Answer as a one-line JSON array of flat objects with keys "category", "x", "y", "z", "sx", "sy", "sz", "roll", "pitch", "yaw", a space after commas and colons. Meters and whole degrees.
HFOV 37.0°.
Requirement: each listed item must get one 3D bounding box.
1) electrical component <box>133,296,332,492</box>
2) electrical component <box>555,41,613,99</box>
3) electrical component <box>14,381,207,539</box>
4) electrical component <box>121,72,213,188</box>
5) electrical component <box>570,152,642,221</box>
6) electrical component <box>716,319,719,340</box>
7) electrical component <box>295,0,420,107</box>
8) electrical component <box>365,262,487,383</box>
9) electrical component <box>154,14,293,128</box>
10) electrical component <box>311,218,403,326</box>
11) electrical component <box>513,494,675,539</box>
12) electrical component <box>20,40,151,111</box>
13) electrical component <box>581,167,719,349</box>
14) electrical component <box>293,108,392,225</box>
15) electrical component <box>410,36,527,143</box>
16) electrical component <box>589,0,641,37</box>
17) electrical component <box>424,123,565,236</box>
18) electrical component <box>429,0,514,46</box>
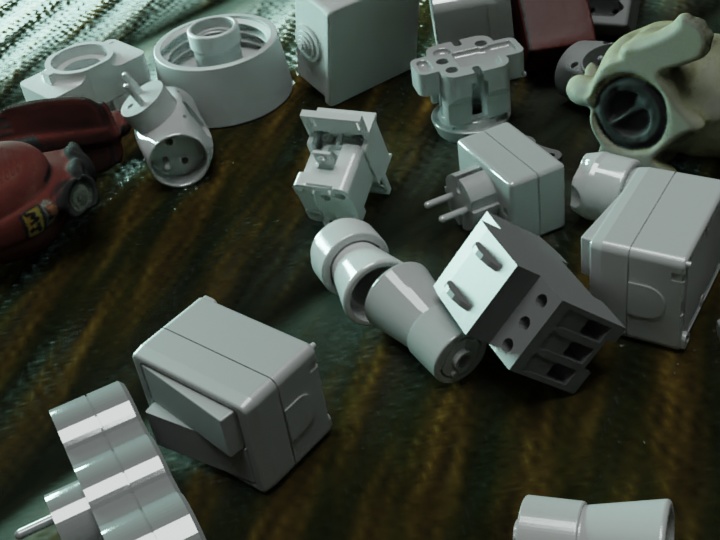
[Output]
[{"category": "electrical component", "x": -0.072, "y": 0.062, "z": 0.550, "sx": 0.096, "sy": 0.061, "sz": 0.061, "roll": 21, "pitch": 46, "yaw": 33}, {"category": "electrical component", "x": 0.194, "y": -0.141, "z": 0.768, "sx": 0.079, "sy": 0.044, "sz": 0.077, "roll": -35, "pitch": 43, "yaw": -17}, {"category": "electrical component", "x": -0.123, "y": 0.114, "z": 0.500, "sx": 0.074, "sy": 0.052, "sz": 0.138, "roll": -23, "pitch": 39, "yaw": -18}, {"category": "electrical component", "x": -0.145, "y": -0.109, "z": 0.776, "sx": 0.043, "sy": 0.079, "sz": 0.077, "roll": -33, "pitch": 37, "yaw": 8}, {"category": "electrical component", "x": 0.164, "y": -0.047, "z": 0.658, "sx": 0.062, "sy": 0.043, "sz": 0.043, "roll": 19, "pitch": 45, "yaw": 29}, {"category": "electrical component", "x": 0.214, "y": 0.027, "z": 0.555, "sx": 0.046, "sy": 0.040, "sz": 0.040, "roll": -28, "pitch": 41, "yaw": -15}, {"category": "electrical component", "x": -0.003, "y": -0.188, "z": 0.833, "sx": 0.100, "sy": 0.099, "sz": 0.048, "roll": -30, "pitch": 55, "yaw": -25}, {"category": "electrical component", "x": 0.038, "y": 0.031, "z": 0.586, "sx": 0.044, "sy": 0.044, "sz": 0.065, "roll": -26, "pitch": 45, "yaw": -21}, {"category": "electrical component", "x": -0.111, "y": -0.166, "z": 0.855, "sx": 0.108, "sy": 0.060, "sz": 0.108, "roll": -5, "pitch": 38, "yaw": 4}, {"category": "electrical component", "x": 0.000, "y": 0.000, "z": 0.629, "sx": 0.045, "sy": 0.045, "sz": 0.055, "roll": -21, "pitch": 38, "yaw": -15}, {"category": "electrical component", "x": 0.099, "y": 0.117, "z": 0.461, "sx": 0.065, "sy": 0.044, "sz": 0.044, "roll": 2, "pitch": 38, "yaw": 22}, {"category": "electrical component", "x": -0.214, "y": -0.143, "z": 0.851, "sx": 0.050, "sy": 0.055, "sz": 0.089, "roll": 27, "pitch": 50, "yaw": 38}, {"category": "electrical component", "x": 0.165, "y": -0.013, "z": 0.598, "sx": 0.061, "sy": 0.061, "sz": 0.096, "roll": 14, "pitch": 43, "yaw": 28}, {"category": "electrical component", "x": -0.012, "y": -0.065, "z": 0.698, "sx": 0.042, "sy": 0.081, "sz": 0.063, "roll": 9, "pitch": 63, "yaw": 22}, {"category": "electrical component", "x": 0.078, "y": -0.127, "z": 0.769, "sx": 0.078, "sy": 0.057, "sz": 0.058, "roll": -14, "pitch": 38, "yaw": -7}, {"category": "electrical component", "x": 0.206, "y": -0.231, "z": 0.872, "sx": 0.047, "sy": 0.083, "sz": 0.076, "roll": 10, "pitch": 3, "yaw": 24}, {"category": "electrical component", "x": 0.079, "y": -0.048, "z": 0.674, "sx": 0.077, "sy": 0.047, "sz": 0.065, "roll": -22, "pitch": 39, "yaw": -16}, {"category": "electrical component", "x": 0.086, "y": -0.204, "z": 0.851, "sx": 0.057, "sy": 0.078, "sz": 0.113, "roll": -9, "pitch": 37, "yaw": 5}]
